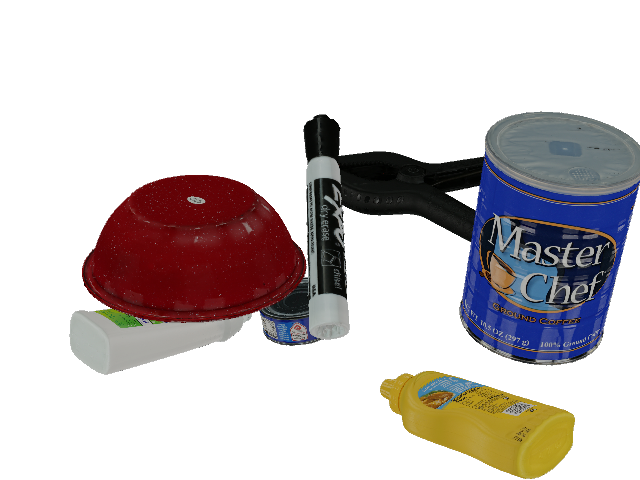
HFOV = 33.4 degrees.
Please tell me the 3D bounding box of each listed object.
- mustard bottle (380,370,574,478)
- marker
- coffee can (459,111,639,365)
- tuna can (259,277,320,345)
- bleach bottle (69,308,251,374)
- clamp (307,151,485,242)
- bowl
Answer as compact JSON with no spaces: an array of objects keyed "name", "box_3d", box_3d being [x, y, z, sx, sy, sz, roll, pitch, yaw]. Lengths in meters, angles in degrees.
[{"name":"mustard bottle","box_3d":[0.135,0.165,1.013,0.192,0.058,0.096,15,22,41]},{"name":"marker","box_3d":[0.002,-0.010,0.522,0.020,0.121,0.020,-2,-30,-1]},{"name":"coffee can","box_3d":[0.153,-0.002,0.722,0.103,0.140,0.103,2,33,-2]},{"name":"tuna can","box_3d":[-0.021,0.073,1.117,0.086,0.034,0.086,-9,26,4]},{"name":"bleach bottle","box_3d":[-0.205,0.116,1.448,0.250,0.068,0.103,-11,25,-41]},{"name":"clamp","box_3d":[0.093,-0.053,0.996,0.210,0.036,0.164,12,32,19]},{"name":"bowl","box_3d":[-0.090,-0.004,0.761,0.162,0.055,0.162,1,26,-1]}]
